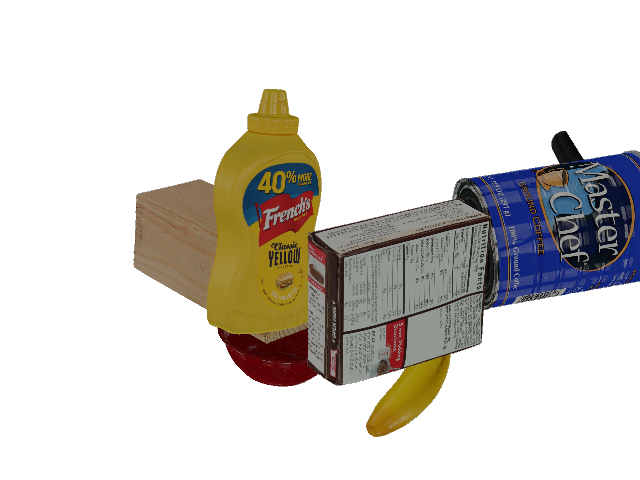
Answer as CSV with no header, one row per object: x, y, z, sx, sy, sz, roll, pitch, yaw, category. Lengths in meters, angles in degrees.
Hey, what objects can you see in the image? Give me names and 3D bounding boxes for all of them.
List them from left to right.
-0.092,0.016,1.090,0.206,0.090,0.090,25,29,38,wood block
-0.042,-0.025,0.857,0.096,0.192,0.058,-6,15,-40,mustard bottle
-0.052,0.140,1.362,0.162,0.055,0.162,5,22,-2,bowl
0.047,0.030,0.643,0.113,0.090,0.039,-14,27,-30,pudding box
0.088,0.122,1.003,0.070,0.037,0.197,-22,18,18,banana
0.183,-0.008,0.821,0.140,0.103,0.103,-9,1,-8,coffee can
0.284,-0.053,1.122,0.120,0.039,0.171,17,45,20,clamp
